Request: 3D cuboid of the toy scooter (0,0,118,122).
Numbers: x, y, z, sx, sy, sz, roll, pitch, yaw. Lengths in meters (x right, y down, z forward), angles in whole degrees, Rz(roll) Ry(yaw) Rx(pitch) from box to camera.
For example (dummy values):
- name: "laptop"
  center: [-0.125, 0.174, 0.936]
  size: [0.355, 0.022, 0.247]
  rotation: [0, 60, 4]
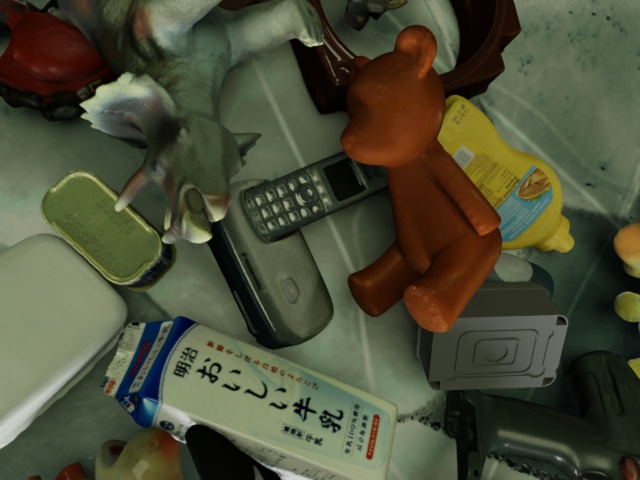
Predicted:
- name: "toy scooter"
  center: [-0.267, -0.153, 0.455]
  size: [0.184, 0.075, 0.135]
  rotation: [21, 80, -4]

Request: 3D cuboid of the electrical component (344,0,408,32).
- name: "electrical component"
  center: [0.049, -0.227, 0.446]
  size: [0.078, 0.045, 0.102]
  rotation: [41, 79, -5]

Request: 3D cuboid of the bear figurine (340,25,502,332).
- name: "bear figurine"
  center: [0.062, -0.047, 0.416]
  size: [0.132, 0.120, 0.195]
  rotation: [-38, 111, -23]

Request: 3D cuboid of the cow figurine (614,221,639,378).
- name: "cow figurine"
  center: [0.346, 0.062, 0.536]
  size: [0.098, 0.068, 0.167]
  rotation: [-6, 86, -42]

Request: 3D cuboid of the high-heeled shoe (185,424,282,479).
- name: "high-heeled shoe"
  center: [0.026, 0.199, 0.391]
  size: [0.145, 0.086, 0.248]
  rotation: [-38, 91, -14]

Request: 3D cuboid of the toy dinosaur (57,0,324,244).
- name: "toy dinosaur"
  center: [-0.138, -0.194, 0.388]
  size: [0.192, 0.131, 0.404]
  rotation: [-28, 91, 26]

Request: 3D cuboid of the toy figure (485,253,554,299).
- name: "toy figure"
  center: [0.144, 0.033, 0.514]
  size: [0.154, 0.064, 0.057]
  rotation: [13, 111, -11]

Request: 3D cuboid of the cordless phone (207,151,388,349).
- name: "cordless phone"
  center: [-0.001, -0.001, 0.483]
  size: [0.184, 0.089, 0.146]
  rotation: [-26, 88, -18]

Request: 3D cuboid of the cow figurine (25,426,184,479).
- name: "cow figurine"
  center: [-0.168, 0.228, 0.397]
  size: [0.127, 0.085, 0.195]
  rotation: [31, 88, 15]

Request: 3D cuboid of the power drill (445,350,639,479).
- name: "power drill"
  center: [0.215, 0.195, 0.454]
  size: [0.207, 0.085, 0.232]
  rotation: [2, 46, 5]

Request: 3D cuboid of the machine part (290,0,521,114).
- name: "machine part"
  center: [0.073, -0.220, 0.516]
  size: [0.201, 0.087, 0.201]
  rotation: [-19, 89, -12]

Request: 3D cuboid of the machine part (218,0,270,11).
- name: "machine part"
  center: [-0.101, -0.251, 0.466]
  size: [0.180, 0.056, 0.179]
  rotation: [2, 94, 24]
